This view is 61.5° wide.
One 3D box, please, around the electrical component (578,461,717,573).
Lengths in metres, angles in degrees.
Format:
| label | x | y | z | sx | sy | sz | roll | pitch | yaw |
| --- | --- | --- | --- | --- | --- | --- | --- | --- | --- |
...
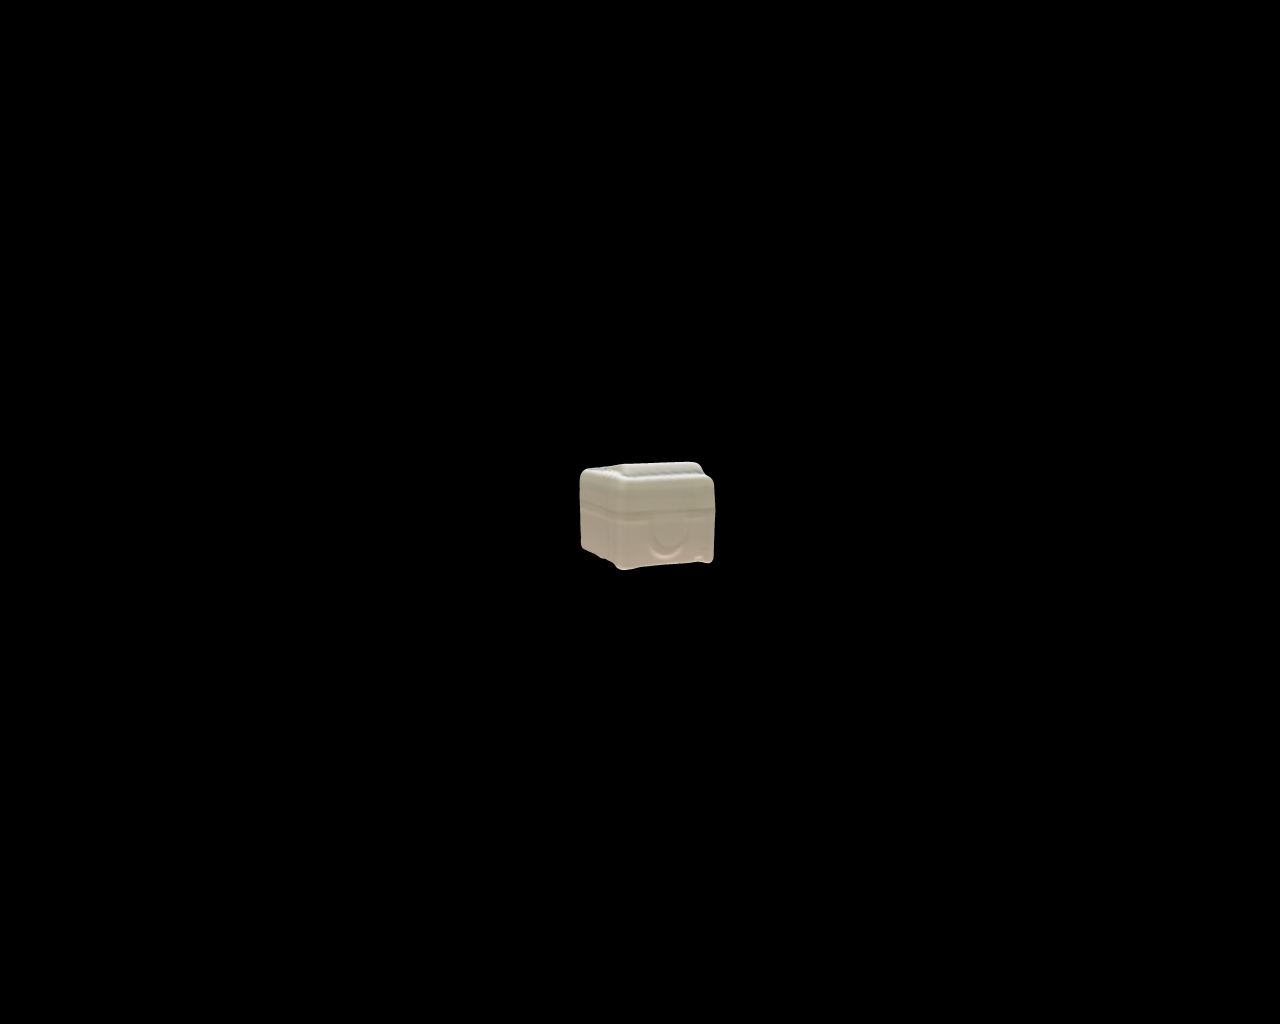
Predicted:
| label | x | y | z | sx | sy | sz | roll | pitch | yaw |
| --- | --- | --- | --- | --- | --- | --- | --- | --- | --- |
| electrical component | 0.001 | -0.003 | 0.650 | 0.062 | 0.061 | 0.096 | -3 | 8 | -19 |
